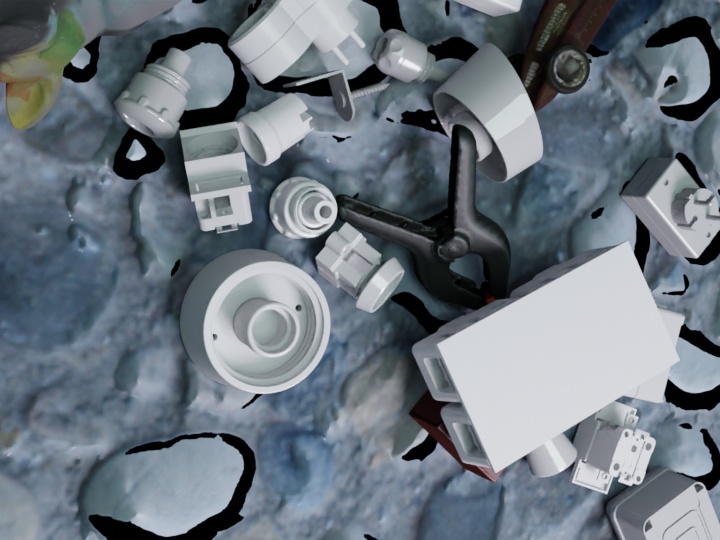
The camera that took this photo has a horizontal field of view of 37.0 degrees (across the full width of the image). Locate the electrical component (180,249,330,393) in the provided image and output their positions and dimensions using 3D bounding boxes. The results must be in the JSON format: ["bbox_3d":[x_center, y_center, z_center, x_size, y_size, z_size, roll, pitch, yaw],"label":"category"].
[{"bbox_3d":[-0.074,0.040,0.803,0.108,0.060,0.108,-3,97,-24],"label":"electrical component"}]

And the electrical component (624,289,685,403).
[{"bbox_3d":[0.234,0.061,0.942,0.061,0.062,0.096,14,90,-25],"label":"electrical component"}]

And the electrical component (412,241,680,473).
[{"bbox_3d":[0.145,0.065,0.848,0.186,0.060,0.105,-26,95,-21],"label":"electrical component"}]

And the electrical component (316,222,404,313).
[{"bbox_3d":[0.000,0.000,0.827,0.055,0.066,0.048,38,78,11],"label":"electrical component"}]

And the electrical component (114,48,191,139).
[{"bbox_3d":[-0.142,-0.127,0.763,0.048,0.048,0.062,32,75,-24],"label":"electrical component"}]

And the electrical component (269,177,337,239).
[{"bbox_3d":[-0.038,-0.045,0.808,0.048,0.062,0.048,-3,97,-24],"label":"electrical component"}]

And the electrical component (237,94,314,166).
[{"bbox_3d":[-0.063,-0.106,0.803,0.046,0.040,0.040,-36,109,-22],"label":"electrical component"}]

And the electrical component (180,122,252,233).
[{"bbox_3d":[-0.102,-0.065,0.772,0.042,0.081,0.063,-9,128,-7],"label":"electrical component"}]

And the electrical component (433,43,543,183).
[{"bbox_3d":[0.105,-0.121,0.847,0.064,0.099,0.099,-38,110,-9],"label":"electrical component"}]

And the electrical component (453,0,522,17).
[{"bbox_3d":[0.115,-0.242,0.846,0.047,0.077,0.065,15,90,-25],"label":"electrical component"}]

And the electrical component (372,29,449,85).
[{"bbox_3d":[0.042,-0.163,0.846,0.061,0.035,0.035,22,87,-27],"label":"electrical component"}]

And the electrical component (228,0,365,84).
[{"bbox_3d":[-0.027,-0.187,0.802,0.138,0.052,0.073,-48,112,-12],"label":"electrical component"}]

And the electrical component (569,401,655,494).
[{"bbox_3d":[0.222,0.157,0.947,0.042,0.064,0.081,21,87,-24],"label":"electrical component"}]

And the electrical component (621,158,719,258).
[{"bbox_3d":[0.288,-0.054,0.946,0.083,0.076,0.047,45,78,-22],"label":"electrical component"}]

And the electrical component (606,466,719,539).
[{"bbox_3d":[0.285,0.248,0.989,0.078,0.057,0.113,-31,107,-18],"label":"electrical component"}]

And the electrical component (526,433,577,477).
[{"bbox_3d":[0.154,0.140,0.928,0.044,0.044,0.065,-33,103,-17],"label":"electrical component"}]
